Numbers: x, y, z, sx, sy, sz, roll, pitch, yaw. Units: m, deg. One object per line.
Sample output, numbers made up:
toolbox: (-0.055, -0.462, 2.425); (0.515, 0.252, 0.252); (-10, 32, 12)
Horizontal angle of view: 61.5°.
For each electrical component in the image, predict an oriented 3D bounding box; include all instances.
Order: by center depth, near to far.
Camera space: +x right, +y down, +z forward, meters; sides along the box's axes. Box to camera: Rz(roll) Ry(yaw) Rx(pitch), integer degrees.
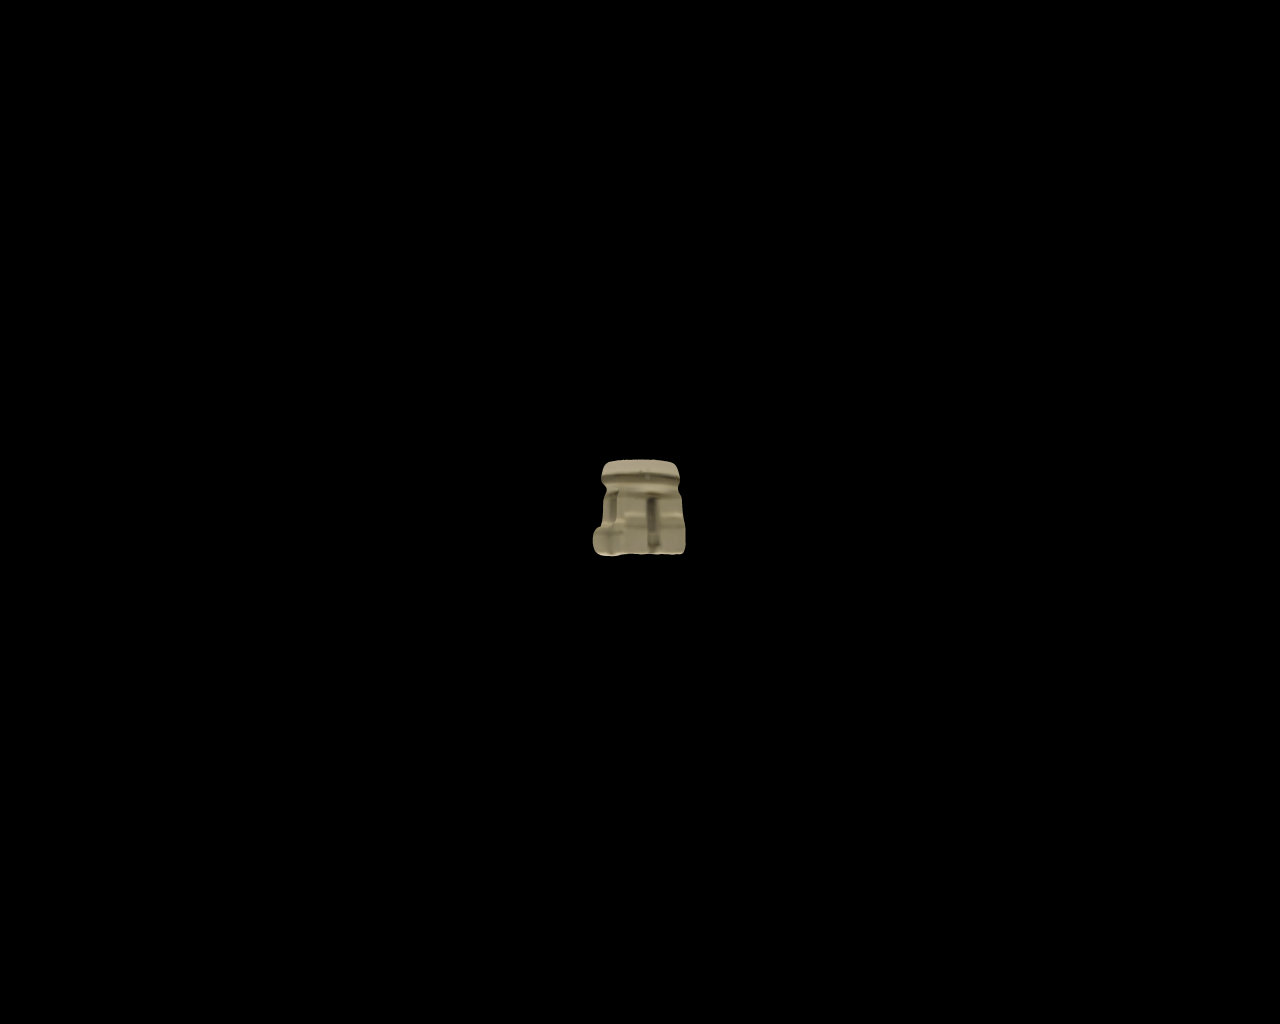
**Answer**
electrical component: (0.001, -0.003, 0.650); (0.066, 0.055, 0.048); (2, -4, -27)
